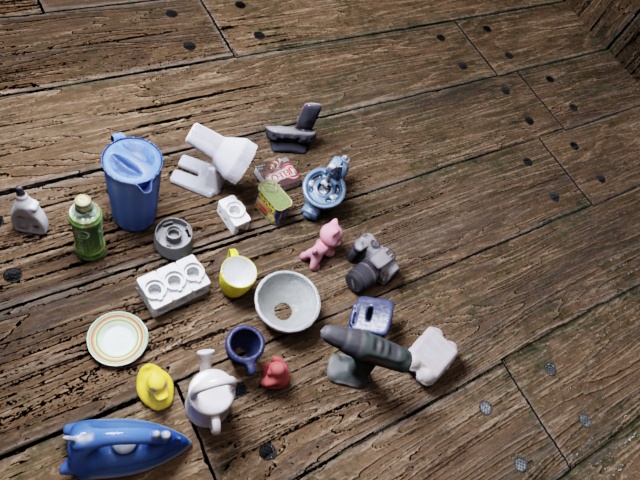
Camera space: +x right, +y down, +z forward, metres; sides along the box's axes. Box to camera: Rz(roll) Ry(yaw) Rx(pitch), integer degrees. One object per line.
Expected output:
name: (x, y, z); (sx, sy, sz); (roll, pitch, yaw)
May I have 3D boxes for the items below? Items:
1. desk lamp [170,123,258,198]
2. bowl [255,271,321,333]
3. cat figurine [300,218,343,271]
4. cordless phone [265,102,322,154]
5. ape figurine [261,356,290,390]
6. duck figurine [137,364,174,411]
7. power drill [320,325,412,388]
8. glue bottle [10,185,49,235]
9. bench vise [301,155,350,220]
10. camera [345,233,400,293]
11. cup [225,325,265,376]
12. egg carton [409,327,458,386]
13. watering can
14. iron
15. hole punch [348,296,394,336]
desk lamp: (-0.280, -0.207, 1.506); (0.203, 0.213, 0.118); (20, 56, -5)
bowl: (-0.086, 0.165, 1.430); (0.168, 0.074, 0.167); (8, 58, -13)
cat figurine: (0.014, 0.005, 1.531); (0.067, 0.117, 0.128); (41, 57, 9)
cordless phone: (-0.076, -0.344, 1.670); (0.148, 0.185, 0.094); (-3, 61, -19)
ape figurine: (-0.102, 0.307, 1.329); (0.076, 0.092, 0.078); (41, 57, 9)
duck figurine: (-0.359, 0.313, 1.248); (0.078, 0.086, 0.104); (-22, 69, -27)
power drill: (0.088, 0.274, 1.339); (0.230, 0.208, 0.075); (14, 57, -9)
glue bottle: (-0.679, -0.073, 1.324); (0.078, 0.173, 0.037); (11, 58, -11)
bench vise: (0.023, -0.182, 1.584); (0.121, 0.219, 0.207); (17, 57, -7)
camera: (0.126, 0.067, 1.540); (0.137, 0.100, 0.143); (-34, 75, -31)
cup: (-0.175, 0.267, 1.328); (0.092, 0.095, 0.117); (-10, 64, -22)
egg carton: (0.283, 0.299, 1.470); (0.107, 0.069, 0.150); (43, 57, 10)
watering can: (-0.234, 0.320, 1.218); (0.101, 0.194, 0.172); (-27, 71, -29)
iron: (-0.385, 0.405, 1.152); (0.259, 0.141, 0.118); (1, 60, -17)
hole punch: (0.128, 0.201, 1.466); (0.101, 0.091, 0.109); (20, 56, -5)
